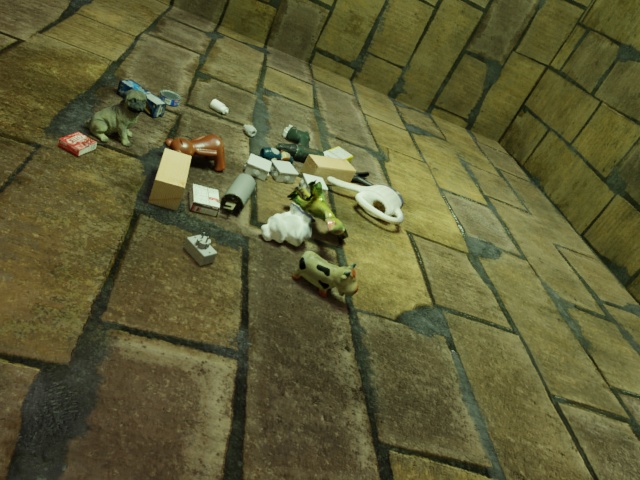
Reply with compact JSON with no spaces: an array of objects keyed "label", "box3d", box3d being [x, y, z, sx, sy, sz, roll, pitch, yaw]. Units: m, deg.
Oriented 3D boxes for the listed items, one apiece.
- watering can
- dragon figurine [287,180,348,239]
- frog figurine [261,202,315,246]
[{"label":"watering can","box3d":[0.208,-0.181,2.119,0.350,0.102,0.227,37,30,17]},{"label":"dragon figurine","box3d":[0.006,-0.091,1.813,0.241,0.122,0.413,52,1,-10]},{"label":"frog figurine","box3d":[-0.108,-0.032,1.668,0.161,0.120,0.139,-38,73,-20]}]
